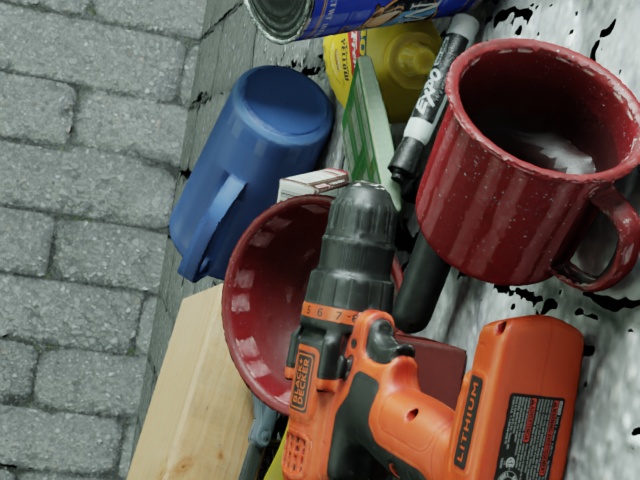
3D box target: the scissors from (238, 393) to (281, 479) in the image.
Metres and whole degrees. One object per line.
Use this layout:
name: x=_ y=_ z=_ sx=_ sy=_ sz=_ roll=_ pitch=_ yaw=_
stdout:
scissors: x=-0.060 y=0.153 z=0.926 sx=0.016 sy=0.096 sz=0.201 roll=-3 pitch=45 yaw=44

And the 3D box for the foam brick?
foam brick: x=0.052 y=0.086 z=0.665 sx=0.078 sy=0.051 sz=0.053 roll=-173 pitch=93 yaw=-77

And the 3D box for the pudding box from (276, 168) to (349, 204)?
pudding box: x=-0.006 y=0.001 z=0.890 sx=0.089 sy=0.039 sz=0.113 roll=-20 pitch=-55 yaw=-62

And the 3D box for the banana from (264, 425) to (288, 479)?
banana: x=-0.018 y=0.136 z=0.903 sx=0.037 sy=0.070 sz=0.198 roll=42 pitch=-134 yaw=-66

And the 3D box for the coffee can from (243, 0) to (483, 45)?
coffee can: x=0.029 y=-0.186 z=0.686 sx=0.103 sy=0.140 sz=0.103 roll=37 pitch=134 yaw=50

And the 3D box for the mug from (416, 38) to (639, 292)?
mug: x=0.099 y=-0.025 z=0.489 sx=0.117 sy=0.093 sz=0.082 roll=48 pitch=145 yaw=26

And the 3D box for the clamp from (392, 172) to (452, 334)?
clamp: x=0.080 y=-0.021 z=0.644 sx=0.172 sy=0.039 sz=0.120 roll=115 pitch=161 yaw=-60

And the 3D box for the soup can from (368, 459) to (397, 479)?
soup can: x=0.023 y=0.154 z=0.703 sx=0.102 sy=0.068 sz=0.068 roll=144 pitch=134 yaw=-72

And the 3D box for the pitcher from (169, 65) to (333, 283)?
pitcher: x=-0.078 y=-0.065 z=1.149 sx=0.243 sy=0.144 sz=0.149 roll=120 pitch=141 yaw=-50

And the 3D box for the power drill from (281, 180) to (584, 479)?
power drill: x=0.050 y=0.063 z=0.558 sx=0.188 sy=0.057 sz=0.184 roll=10 pitch=92 yaw=59

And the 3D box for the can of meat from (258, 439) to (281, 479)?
can of meat: x=-0.061 y=0.255 z=1.021 sx=0.084 sy=0.057 sz=0.102 roll=-101 pitch=24 yaw=-50

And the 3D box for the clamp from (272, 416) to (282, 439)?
clamp: x=-0.061 y=0.178 z=1.112 sx=0.165 sy=0.036 sz=0.210 roll=-136 pitch=59 yaw=-76

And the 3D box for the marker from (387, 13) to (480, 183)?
marker: x=0.073 y=-0.091 z=0.690 sx=0.121 sy=0.020 sz=0.020 roll=-66 pitch=10 yaw=-13

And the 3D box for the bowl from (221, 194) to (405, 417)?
bowl: x=0.006 y=0.049 z=0.774 sx=0.162 sy=0.055 sz=0.162 roll=-2 pitch=87 yaw=36

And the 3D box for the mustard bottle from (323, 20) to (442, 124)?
mustard bottle: x=0.050 y=-0.137 z=0.801 sx=0.192 sy=0.058 sz=0.096 roll=-139 pitch=42 yaw=-73

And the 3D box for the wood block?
wood block: x=-0.100 y=0.157 z=0.988 sx=0.091 sy=0.090 sz=0.206 roll=-22 pitch=48 yaw=54
